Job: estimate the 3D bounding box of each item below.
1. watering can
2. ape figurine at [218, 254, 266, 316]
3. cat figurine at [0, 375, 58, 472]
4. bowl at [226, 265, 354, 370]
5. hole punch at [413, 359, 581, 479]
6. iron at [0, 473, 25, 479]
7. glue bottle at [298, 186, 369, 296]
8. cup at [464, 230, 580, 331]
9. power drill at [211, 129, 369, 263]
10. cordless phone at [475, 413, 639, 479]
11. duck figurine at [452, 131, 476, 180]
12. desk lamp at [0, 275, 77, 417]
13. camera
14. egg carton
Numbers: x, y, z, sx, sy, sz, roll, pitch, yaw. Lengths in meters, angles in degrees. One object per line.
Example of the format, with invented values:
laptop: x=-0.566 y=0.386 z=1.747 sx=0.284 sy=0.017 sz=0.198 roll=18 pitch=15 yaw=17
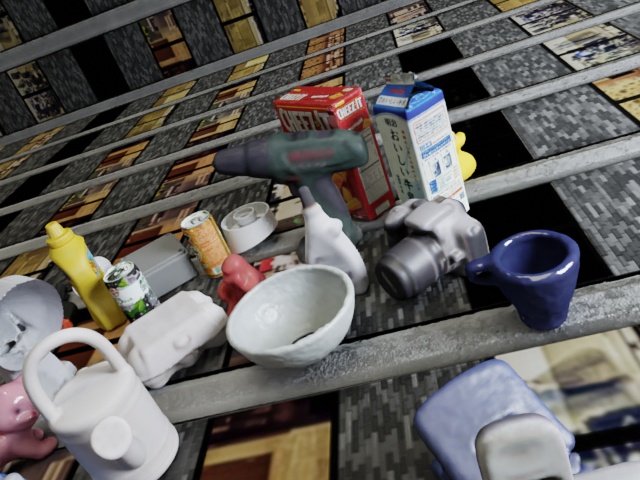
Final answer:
watering can: x=-0.235 y=0.179 z=0.616 sx=0.172 sy=0.194 sz=0.101 roll=3 pitch=38 yaw=37
ape figurine: x=-0.116 y=0.061 z=0.839 sx=0.076 sy=0.092 sz=0.077 roll=-38 pitch=33 yaw=-26
cat figurine: x=-0.395 y=0.233 z=0.711 sx=0.067 sy=0.118 sz=0.128 roll=5 pitch=39 yaw=39
bowl: x=-0.028 y=0.107 z=0.720 sx=0.167 sy=0.075 sz=0.167 roll=-16 pitch=29 yaw=10
hole punch: x=0.149 y=0.169 z=0.481 sx=0.109 sy=0.091 sz=0.100 roll=-30 pitch=30 yaw=-14
iron: x=-0.349 y=0.276 z=0.583 sx=0.258 sy=0.142 sz=0.118 roll=-14 pitch=30 yaw=14
glue bottle: x=0.007 y=0.003 z=0.771 sx=0.078 sy=0.173 sz=0.037 roll=-11 pitch=31 yaw=19
cup: x=0.223 y=0.053 z=0.623 sx=0.117 sy=0.095 sz=0.092 roll=-9 pitch=31 yaw=21
power drill: x=-0.025 y=-0.073 z=0.883 sx=0.229 sy=0.209 sz=0.075 roll=-17 pitch=29 yaw=8
cordless phone: x=0.175 y=0.173 z=0.360 sx=0.147 sy=0.185 sz=0.094 roll=-20 pitch=29 yaw=3
duck figurine: x=0.210 y=-0.142 z=0.967 sx=0.105 sy=0.086 sz=0.077 roll=-31 pitch=30 yaw=-16
desk lamp: x=-0.434 y=0.145 z=0.787 sx=0.202 sy=0.214 sz=0.118 roll=-5 pitch=33 yaw=27
camera: x=0.127 y=0.007 z=0.758 sx=0.137 sy=0.101 sz=0.142 roll=-35 pitch=32 yaw=-22
egg carton: x=-0.203 y=0.136 z=0.796 sx=0.150 sy=0.069 sz=0.107 roll=-35 pitch=31 yaw=-22
